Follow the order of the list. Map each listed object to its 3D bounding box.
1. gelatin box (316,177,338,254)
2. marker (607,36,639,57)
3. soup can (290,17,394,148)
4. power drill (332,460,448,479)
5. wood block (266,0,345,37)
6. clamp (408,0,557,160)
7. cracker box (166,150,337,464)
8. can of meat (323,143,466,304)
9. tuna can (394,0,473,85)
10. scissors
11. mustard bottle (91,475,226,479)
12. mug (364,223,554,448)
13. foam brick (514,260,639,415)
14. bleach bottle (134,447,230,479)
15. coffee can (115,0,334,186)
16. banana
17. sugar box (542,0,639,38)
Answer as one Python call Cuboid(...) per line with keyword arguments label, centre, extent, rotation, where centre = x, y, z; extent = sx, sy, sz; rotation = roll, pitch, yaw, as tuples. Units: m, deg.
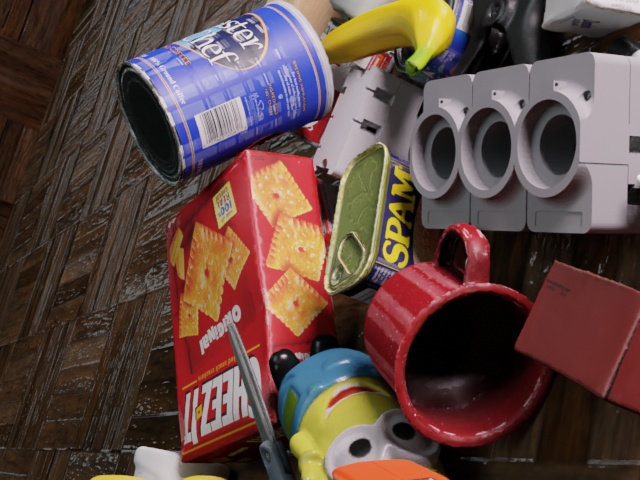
Cuboid(label="gelatin box", centre=(-0.006, 0.001, 0.902), extent=(0.073, 0.030, 0.089), rotation=(-54, 27, 26))
Cuboid(label="marker", centre=(0.189, -0.087, 0.574), extent=(0.020, 0.020, 0.121), rotation=(-61, 25, 16))
Cuboid(label="soup can", centre=(0.015, -0.133, 0.926), extent=(0.102, 0.068, 0.068), rotation=(-61, 24, 15))
Cuboid(label="power drill", centre=(0.037, 0.211, 0.535), extent=(0.185, 0.057, 0.188), rotation=(11, 101, 58))
Cuboid(label="wood block", centre=(0.024, -0.237, 0.968), extent=(0.206, 0.090, 0.090), rotation=(-60, 24, 19))
Cuboid(label="clamp", centre=(0.126, -0.143, 0.734), extent=(0.165, 0.036, 0.210), rotation=(-15, 59, 59))
Cuboid(label="cracker box", centre=(-0.060, 0.059, 0.852), extent=(0.164, 0.072, 0.214), rotation=(-34, 56, 52))
Cuboid(label="can of meat", centre=(0.056, 0.000, 0.701), extent=(0.058, 0.083, 0.102), rotation=(-32, 42, 54))
Cuboid(label="tuna can", centre=(0.094, -0.160, 0.823), extent=(0.086, 0.033, 0.086), rotation=(-47, 31, 40))
Cuboid(label="scissors", centre=(-0.034, 0.164, 0.738), extent=(0.202, 0.016, 0.096), rotation=(61, 144, 28))
Cuboid(label="mustard bottle", centre=(-0.100, 0.228, 0.811), extent=(0.192, 0.058, 0.096), rotation=(-7, 71, 31))
Cuboid(label="mug", centre=(0.075, 0.048, 0.607), extent=(0.081, 0.093, 0.117), rotation=(-139, 50, -71))
Cuboid(label="foam brick", centre=(0.143, 0.049, 0.517), extent=(0.053, 0.051, 0.078), rotation=(-66, 24, 3))
Cuboid(label="bleach bottle", centre=(-0.146, 0.306, 0.899), extent=(0.103, 0.068, 0.251), rotation=(-11, 62, 60))
Cuboid(label="coffee can", centre=(-0.075, -0.116, 0.839), extent=(0.103, 0.140, 0.103), rotation=(46, 152, 34))
Cuboid(label="banana", centre=(0.052, -0.153, 0.789), extent=(0.069, 0.037, 0.198), rotation=(-29, 17, -11))
Cuboid(label="sugar box", centre=(0.169, -0.211, 0.612), extent=(0.093, 0.048, 0.176), rotation=(-132, 53, -86))
